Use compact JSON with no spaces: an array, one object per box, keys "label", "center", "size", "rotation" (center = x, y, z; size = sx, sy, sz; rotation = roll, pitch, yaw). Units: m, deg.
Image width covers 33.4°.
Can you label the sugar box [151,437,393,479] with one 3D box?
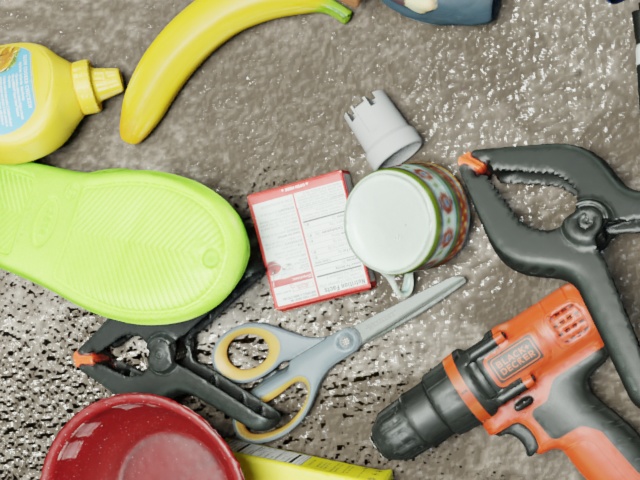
[{"label":"sugar box","center":[-0.039,0.199,0.775],"size":[0.176,0.048,0.093],"rotation":[7,93,14]}]

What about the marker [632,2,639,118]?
[{"label":"marker","center":[0.221,-0.099,0.711],"size":[0.020,0.020,0.121],"rotation":[-4,90,15]}]

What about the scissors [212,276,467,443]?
[{"label":"scissors","center":[0.002,0.064,0.776],"size":[0.202,0.016,0.096],"rotation":[-45,78,9]}]

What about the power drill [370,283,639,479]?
[{"label":"power drill","center":[0.150,0.148,0.716],"size":[0.184,0.057,0.188],"rotation":[-36,82,13]}]

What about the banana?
[{"label":"banana","center":[-0.077,-0.145,0.782],"size":[0.198,0.037,0.069],"rotation":[-28,83,14]}]

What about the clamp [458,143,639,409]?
[{"label":"clamp","center":[0.173,0.004,0.687],"size":[0.210,0.036,0.164],"rotation":[25,79,28]}]

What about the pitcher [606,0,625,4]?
[{"label":"pitcher","center":[0.229,-0.195,0.591],"size":[0.149,0.242,0.145],"rotation":[7,93,15]}]

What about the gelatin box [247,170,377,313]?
[{"label":"gelatin box","center":[-0.005,0.001,0.770],"size":[0.073,0.030,0.089],"rotation":[-15,88,14]}]

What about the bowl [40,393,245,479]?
[{"label":"bowl","center":[-0.114,0.183,0.745],"size":[0.162,0.055,0.162],"rotation":[0,91,18]}]

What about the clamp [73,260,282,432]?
[{"label":"clamp","center":[-0.102,0.091,0.783],"size":[0.172,0.039,0.120],"rotation":[-17,78,27]}]

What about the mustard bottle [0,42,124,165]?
[{"label":"mustard bottle","center":[-0.243,-0.100,0.803],"size":[0.191,0.058,0.096],"rotation":[-13,61,-1]}]
